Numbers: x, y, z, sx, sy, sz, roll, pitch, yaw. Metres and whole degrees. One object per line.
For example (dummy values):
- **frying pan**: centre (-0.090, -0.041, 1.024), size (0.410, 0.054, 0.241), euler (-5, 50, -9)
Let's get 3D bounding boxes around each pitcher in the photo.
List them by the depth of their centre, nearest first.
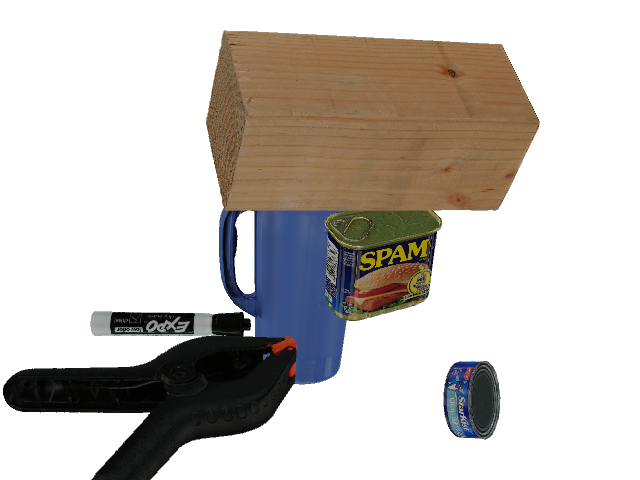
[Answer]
- **pitcher**: centre (-0.032, 0.047, 1.299), size (0.149, 0.243, 0.144), euler (13, 20, 25)

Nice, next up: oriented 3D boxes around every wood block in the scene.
- **wood block**: centre (0.033, -0.082, 0.747), size (0.205, 0.091, 0.090), euler (0, -41, -17)

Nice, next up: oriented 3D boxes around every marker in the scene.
- **marker**: centre (-0.113, 0.064, 0.812), size (0.121, 0.020, 0.020), euler (0, 0, 4)

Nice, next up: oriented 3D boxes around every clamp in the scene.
- **clamp**: centre (-0.081, 0.096, 0.602), size (0.171, 0.039, 0.120), euler (-12, 38, -25)

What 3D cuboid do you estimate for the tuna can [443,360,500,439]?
- **tuna can**: centre (0.168, 0.176, 1.182), size (0.034, 0.086, 0.086), euler (-3, -2, 31)

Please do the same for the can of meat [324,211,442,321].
- **can of meat**: centre (0.054, 0.018, 0.958), size (0.102, 0.084, 0.057), euler (-12, 36, -22)
